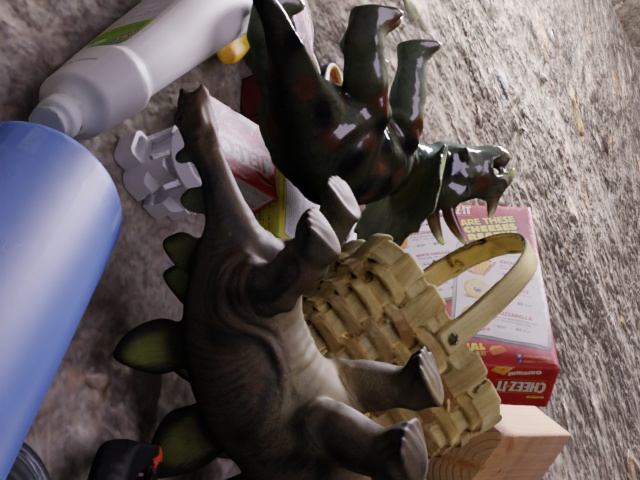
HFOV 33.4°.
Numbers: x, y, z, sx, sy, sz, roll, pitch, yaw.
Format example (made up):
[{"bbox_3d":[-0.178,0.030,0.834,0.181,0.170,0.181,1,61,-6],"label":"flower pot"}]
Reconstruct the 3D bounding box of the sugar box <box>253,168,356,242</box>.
[{"bbox_3d":[-0.007,0.001,0.986,0.176,0.048,0.093,43,39,-49],"label":"sugar box"}]

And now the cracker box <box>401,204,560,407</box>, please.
[{"bbox_3d":[0.137,0.060,1.059,0.213,0.164,0.072,-89,-178,-45],"label":"cracker box"}]

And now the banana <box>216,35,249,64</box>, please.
[{"bbox_3d":[-0.078,-0.235,0.987,0.069,0.037,0.198,53,33,-62],"label":"banana"}]

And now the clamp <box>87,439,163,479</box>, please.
[{"bbox_3d":[-0.129,0.166,0.634,0.171,0.039,0.120,-82,177,-59],"label":"clamp"}]

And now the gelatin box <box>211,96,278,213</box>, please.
[{"bbox_3d":[-0.076,-0.073,0.896,0.089,0.030,0.073,29,43,-41],"label":"gelatin box"}]

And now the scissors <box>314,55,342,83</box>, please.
[{"bbox_3d":[-0.005,-0.118,1.087,0.096,0.016,0.201,47,37,-37],"label":"scissors"}]

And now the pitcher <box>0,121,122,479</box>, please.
[{"bbox_3d":[-0.198,0.036,0.543,0.242,0.145,0.149,-73,149,-52],"label":"pitcher"}]

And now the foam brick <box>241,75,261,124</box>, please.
[{"bbox_3d":[-0.031,-0.121,1.002,0.078,0.051,0.053,39,40,-46],"label":"foam brick"}]

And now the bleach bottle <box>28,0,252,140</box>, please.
[{"bbox_3d":[-0.135,-0.135,0.789,0.068,0.103,0.250,63,35,-20],"label":"bleach bottle"}]

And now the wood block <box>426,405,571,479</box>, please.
[{"bbox_3d":[0.170,0.210,1.108,0.091,0.090,0.205,39,12,30],"label":"wood block"}]

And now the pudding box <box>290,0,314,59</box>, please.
[{"bbox_3d":[-0.031,-0.205,1.023,0.113,0.039,0.090,78,12,-58],"label":"pudding box"}]

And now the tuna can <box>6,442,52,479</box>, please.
[{"bbox_3d":[-0.185,0.149,0.586,0.086,0.034,0.086,38,43,-48],"label":"tuna can"}]
